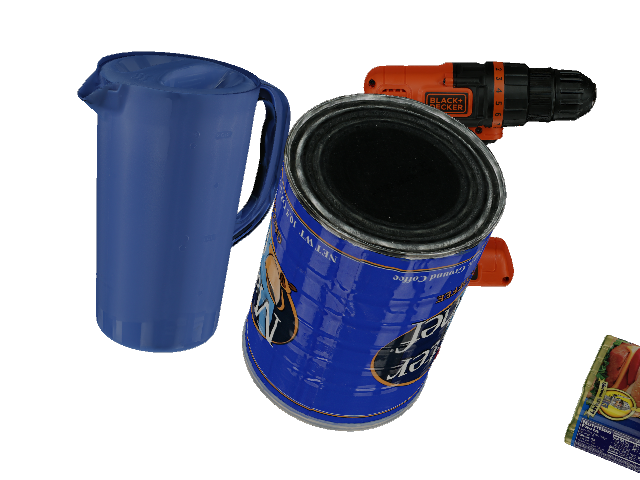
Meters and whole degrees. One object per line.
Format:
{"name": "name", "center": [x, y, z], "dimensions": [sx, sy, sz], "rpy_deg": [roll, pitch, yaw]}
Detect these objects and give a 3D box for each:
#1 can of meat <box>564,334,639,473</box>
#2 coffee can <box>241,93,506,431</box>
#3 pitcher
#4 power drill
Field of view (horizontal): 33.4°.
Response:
{"name": "can of meat", "center": [0.238, 0.125, 0.797], "dimensions": [0.084, 0.057, 0.102], "rpy_deg": [20, 42, 20]}
{"name": "coffee can", "center": [0.021, 0.014, 0.526], "dimensions": [0.102, 0.103, 0.140], "rpy_deg": [0, -41, -14]}
{"name": "pitcher", "center": [-0.120, -0.033, 0.913], "dimensions": [0.149, 0.243, 0.145], "rpy_deg": [12, 22, 9]}
{"name": "power drill", "center": [0.128, -0.056, 0.882], "dimensions": [0.184, 0.188, 0.057], "rpy_deg": [2, 23, 7]}
